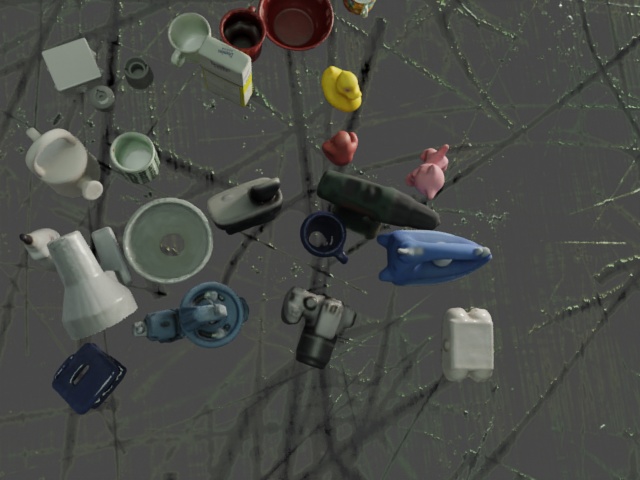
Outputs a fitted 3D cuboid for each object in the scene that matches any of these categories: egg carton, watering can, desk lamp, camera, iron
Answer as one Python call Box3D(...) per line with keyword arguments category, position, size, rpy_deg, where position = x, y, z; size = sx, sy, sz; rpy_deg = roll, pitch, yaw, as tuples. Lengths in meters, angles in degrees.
Box3D(category="egg carton", position=(0.300, 0.215, 1.174), size=(0.107, 0.069, 0.150), rpy_deg=(2, 81, -8))
Box3D(category="watering can", position=(-0.470, -0.144, 1.052), size=(0.173, 0.194, 0.101), rpy_deg=(22, 79, -4))
Box3D(category="desk lamp", position=(-0.408, 0.070, 1.020), size=(0.118, 0.213, 0.203), rpy_deg=(-24, 86, -11))
Box3D(category="camera", position=(-0.013, 0.174, 1.119), size=(0.143, 0.100, 0.137), rpy_deg=(20, 79, -5))
Box3D(category="iron", position=(0.251, 0.029, 1.158), size=(0.258, 0.141, 0.119), rpy_deg=(-2, 82, -8))

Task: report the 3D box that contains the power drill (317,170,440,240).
Box3D(category="power drill", position=(0.100, -0.061, 1.115), size=(0.229, 0.208, 0.076), rpy_deg=(21, 79, -4))

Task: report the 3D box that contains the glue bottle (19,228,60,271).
Box3D(category="glue bottle", position=(-0.505, 0.010, 1.035), size=(0.037, 0.173, 0.078), rpy_deg=(-20, 85, -10))

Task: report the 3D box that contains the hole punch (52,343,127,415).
Box3D(category="hole punch", position=(-0.430, 0.254, 1.052), size=(0.101, 0.091, 0.109), rpy_deg=(38, 78, -1))

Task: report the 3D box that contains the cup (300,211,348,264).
Box3D(category="cup", position=(0.011, 0.004, 1.150), size=(0.092, 0.095, 0.118), rpy_deg=(-40, 89, -11))

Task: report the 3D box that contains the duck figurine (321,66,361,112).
Box3D(category="duck figurine", position=(0.050, -0.329, 1.210), size=(0.077, 0.086, 0.104), rpy_deg=(-37, 88, -11))

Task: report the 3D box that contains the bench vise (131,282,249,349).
Box3D(category="bench vise", position=(-0.228, 0.153, 1.030), size=(0.207, 0.219, 0.121), rpy_deg=(-29, 86, -11))

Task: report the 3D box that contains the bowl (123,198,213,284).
Box3D(category="bowl", position=(-0.291, 0.005, 1.117), size=(0.167, 0.074, 0.167), rpy_deg=(1, 81, -8))

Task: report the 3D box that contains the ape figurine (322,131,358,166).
Box3D(category="ape figurine", position=(0.044, -0.198, 1.186), size=(0.078, 0.092, 0.076), rpy_deg=(-1, 82, -8))

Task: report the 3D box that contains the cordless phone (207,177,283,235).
Box3D(category="cordless phone", position=(-0.142, -0.080, 1.095), size=(0.148, 0.185, 0.094), rpy_deg=(-25, 86, -11))

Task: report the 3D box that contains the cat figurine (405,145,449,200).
Box3D(category="cat figurine", position=(0.232, -0.143, 1.192), size=(0.067, 0.117, 0.128), rpy_deg=(31, 79, -2))
